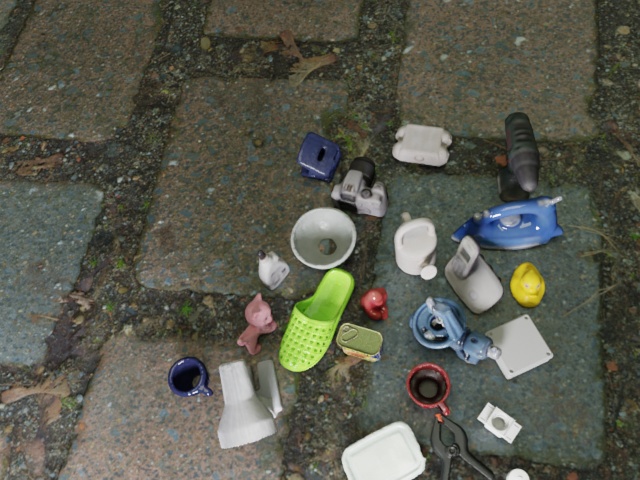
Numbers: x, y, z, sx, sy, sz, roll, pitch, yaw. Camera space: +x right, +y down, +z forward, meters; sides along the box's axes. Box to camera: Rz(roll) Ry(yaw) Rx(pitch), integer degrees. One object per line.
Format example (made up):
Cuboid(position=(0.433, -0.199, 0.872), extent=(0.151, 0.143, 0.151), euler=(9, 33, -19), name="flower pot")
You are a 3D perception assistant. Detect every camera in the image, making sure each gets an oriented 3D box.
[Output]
Cuboid(position=(0.112, -0.147, 1.482), extent=(0.143, 0.101, 0.137), euler=(14, 69, 15), name="camera")

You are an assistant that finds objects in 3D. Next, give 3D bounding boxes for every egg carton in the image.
Cuboid(position=(0.270, -0.250, 1.517), extent=(0.150, 0.069, 0.107), euler=(9, 68, 14), name="egg carton")

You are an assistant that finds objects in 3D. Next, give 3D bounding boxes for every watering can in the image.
Cuboid(position=(0.229, 0.009, 1.341), extent=(0.101, 0.194, 0.172), euler=(-38, 66, -8), name="watering can")

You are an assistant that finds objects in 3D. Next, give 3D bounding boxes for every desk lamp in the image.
Cuboid(position=(-0.158, 0.350, 1.245), extent=(0.118, 0.214, 0.203), euler=(-16, 65, 3), name="desk lamp")

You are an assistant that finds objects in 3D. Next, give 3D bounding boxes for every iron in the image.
Cuboid(position=(0.443, -0.051, 1.359), extent=(0.258, 0.142, 0.118), euler=(-10, 65, 5), name="iron")

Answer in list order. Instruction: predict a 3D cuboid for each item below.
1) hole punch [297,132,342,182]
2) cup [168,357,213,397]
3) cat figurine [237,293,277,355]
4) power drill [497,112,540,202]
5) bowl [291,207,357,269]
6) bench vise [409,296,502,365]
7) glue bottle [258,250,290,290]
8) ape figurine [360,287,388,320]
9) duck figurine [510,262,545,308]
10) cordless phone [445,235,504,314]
Cuboid(position=(0.000, -0.226, 1.541), extent=(0.101, 0.091, 0.109), euler=(15, 70, 16), name="hole punch")
Cuboid(position=(-0.286, 0.334, 1.341), extent=(0.117, 0.095, 0.092), euler=(29, 74, 20), name="cup")
Cuboid(position=(-0.156, 0.198, 1.366), extent=(0.067, 0.118, 0.128), euler=(27, 74, 20), name="cat figurine")
Cuboid(position=(0.477, -0.178, 1.373), extent=(0.075, 0.209, 0.229), euler=(-3, 66, 9), name="power drill")
Cuboid(position=(0.013, 0.005, 1.446), extent=(0.167, 0.075, 0.167), euler=(-4, 66, 8), name="bowl")
Cuboid(position=(0.294, 0.181, 1.239), extent=(0.207, 0.220, 0.121), euler=(9, 68, 14), name="bench vise")
Cuboid(position=(-0.123, 0.061, 1.390), extent=(0.037, 0.173, 0.078), euler=(37, 77, 22), name="glue bottle")
Cuboid(position=(0.131, 0.143, 1.355), extent=(0.076, 0.092, 0.078), euler=(29, 74, 20), name="ape figurine")
Cuboid(position=(0.482, 0.095, 1.319), extent=(0.077, 0.086, 0.104), euler=(0, 66, 10), name="duck figurine")
Cuboid(position=(0.353, 0.074, 1.295), extent=(0.094, 0.185, 0.147), euler=(-34, 65, -6), name="cordless phone")
